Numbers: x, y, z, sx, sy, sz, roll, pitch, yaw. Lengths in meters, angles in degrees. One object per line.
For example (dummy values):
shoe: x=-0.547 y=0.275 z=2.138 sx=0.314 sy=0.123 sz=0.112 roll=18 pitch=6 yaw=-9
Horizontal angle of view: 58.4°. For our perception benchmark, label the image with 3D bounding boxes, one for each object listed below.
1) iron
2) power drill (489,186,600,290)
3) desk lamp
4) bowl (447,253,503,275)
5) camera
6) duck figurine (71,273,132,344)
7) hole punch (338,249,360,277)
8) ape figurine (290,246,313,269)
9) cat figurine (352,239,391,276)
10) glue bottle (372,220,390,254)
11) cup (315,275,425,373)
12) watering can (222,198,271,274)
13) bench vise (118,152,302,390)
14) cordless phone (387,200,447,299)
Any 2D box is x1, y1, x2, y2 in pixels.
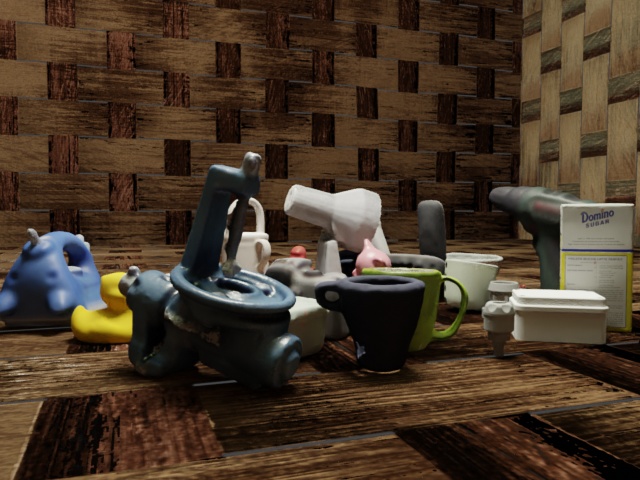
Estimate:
iron: x=-0.388 y=0.050 z=0.873 sx=0.118 sy=0.141 sz=0.258 roll=0 pitch=3 yaw=-3
power drill: x=0.363 y=0.014 z=0.934 sx=0.076 sy=0.208 sz=0.228 roll=-2 pitch=4 yaw=-31
desk lamp: x=0.010 y=0.004 z=1.082 sx=0.204 sy=0.213 sz=0.117 roll=-1 pitch=3 yaw=-19
bowl: x=0.288 y=0.069 z=1.174 sx=0.167 sy=0.075 sz=0.167 roll=0 pitch=3 yaw=0
camera: x=-0.015 y=0.074 z=0.806 sx=0.142 sy=0.101 sz=0.137 roll=1 pitch=3 yaw=22
duck figurine: x=-0.264 y=0.085 z=0.736 sx=0.104 sy=0.086 sz=0.077 roll=0 pitch=3 yaw=-9
hole punch: x=0.054 y=0.059 z=1.200 sx=0.109 sy=0.091 sz=0.100 roll=-2 pitch=4 yaw=-32
ape figurine: x=-0.048 y=0.059 z=1.203 sx=0.077 sy=0.092 sz=0.076 roll=2 pitch=3 yaw=27
cat figurine: x=0.093 y=0.057 z=0.990 sx=0.067 sy=0.118 sz=0.128 roll=1 pitch=3 yaw=12
glue bottle: x=0.121 y=0.015 z=1.269 sx=0.077 sy=0.173 sz=0.037 roll=2 pitch=4 yaw=30
cup: x=0.050 y=0.088 z=0.602 sx=0.117 sy=0.095 sz=0.092 roll=1 pitch=3 yaw=15
watering can: x=-0.165 y=0.006 z=1.218 sx=0.172 sy=0.194 sz=0.101 roll=2 pitch=3 yaw=26
bench vise: x=-0.118 y=0.027 z=0.552 sx=0.207 sy=0.220 sz=0.122 roll=1 pitch=3 yaw=10
cordless phone: x=0.176 y=0.018 z=1.082 sx=0.147 sy=0.185 sz=0.094 roll=2 pitch=4 yaw=32
